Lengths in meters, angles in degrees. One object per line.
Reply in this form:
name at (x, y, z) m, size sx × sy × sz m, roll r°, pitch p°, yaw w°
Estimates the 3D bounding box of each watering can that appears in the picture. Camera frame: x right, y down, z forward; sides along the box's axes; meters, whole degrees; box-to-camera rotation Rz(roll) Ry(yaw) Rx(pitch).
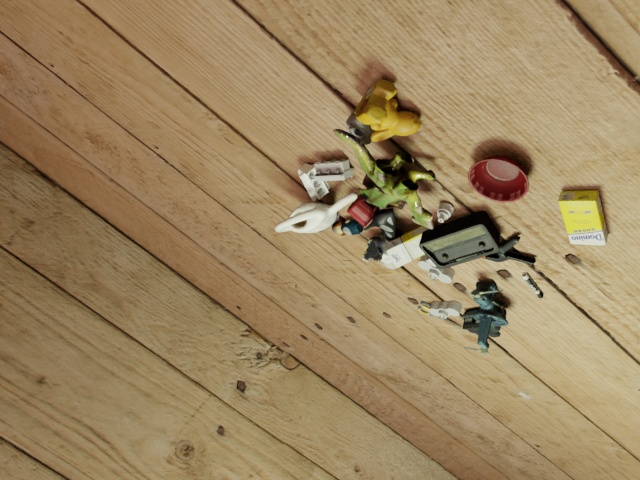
watering can at (0.006, -0.093, 1.842) m, size 0.345 × 0.225 × 0.104 m, roll -20°, pitch 85°, yaw 21°

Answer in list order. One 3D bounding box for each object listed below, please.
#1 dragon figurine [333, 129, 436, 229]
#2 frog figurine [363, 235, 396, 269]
dragon figurine at (0.185, -0.167, 1.547) m, size 0.410 × 0.124 × 0.238 m, roll 33°, pitch 148°, yaw -1°
frog figurine at (0.252, 0.045, 1.924) m, size 0.159 × 0.125 × 0.135 m, roll 7°, pitch 154°, yaw -34°
